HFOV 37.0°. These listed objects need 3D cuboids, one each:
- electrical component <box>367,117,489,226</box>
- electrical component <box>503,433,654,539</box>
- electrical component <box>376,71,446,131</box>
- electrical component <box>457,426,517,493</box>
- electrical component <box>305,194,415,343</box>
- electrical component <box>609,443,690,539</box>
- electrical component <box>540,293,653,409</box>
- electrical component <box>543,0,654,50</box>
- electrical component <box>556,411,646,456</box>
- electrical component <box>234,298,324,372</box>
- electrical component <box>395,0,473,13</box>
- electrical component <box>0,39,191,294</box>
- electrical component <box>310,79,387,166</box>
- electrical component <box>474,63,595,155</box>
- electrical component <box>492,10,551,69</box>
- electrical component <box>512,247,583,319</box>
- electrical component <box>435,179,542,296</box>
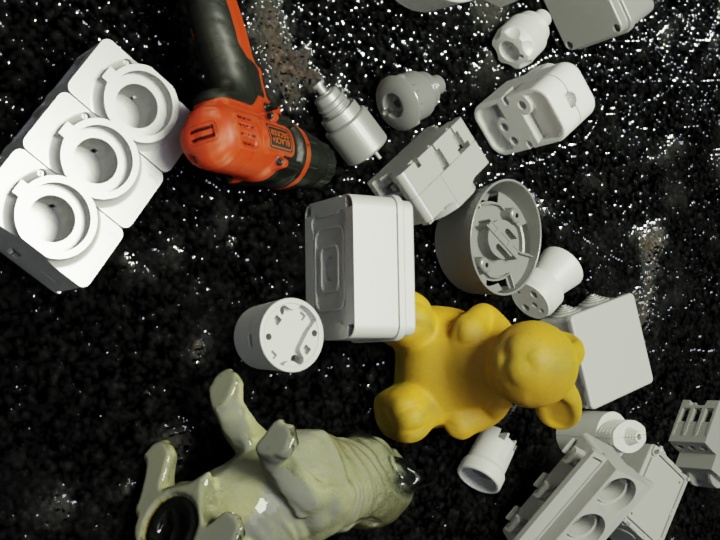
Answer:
[{"bbox_3d":[0.061,-0.079,0.913,0.089,0.050,0.055,-45,110,-30],"label":"electrical component"},{"bbox_3d":[0.183,0.207,0.931,0.079,0.063,0.121,30,104,-29],"label":"electrical component"},{"bbox_3d":[0.048,-0.149,0.916,0.062,0.048,0.048,-31,103,-39],"label":"electrical component"},{"bbox_3d":[0.112,0.163,0.931,0.040,0.040,0.046,47,56,-22],"label":"electrical component"},{"bbox_3d":[0.000,0.000,0.847,0.057,0.078,0.113,2,84,-32],"label":"electrical component"},{"bbox_3d":[0.260,0.207,1.016,0.062,0.061,0.096,43,63,-24],"label":"electrical component"},{"bbox_3d":[0.220,0.076,1.009,0.100,0.048,0.099,-17,95,-35],"label":"electrical component"},{"bbox_3d":[0.217,-0.275,1.026,0.057,0.078,0.113,-39,107,-34],"label":"electrical component"},{"bbox_3d":[0.224,0.151,0.984,0.043,0.081,0.043,4,83,-35],"label":"electrical component"},{"bbox_3d":[-0.063,0.050,0.816,0.055,0.047,0.055,4,83,-34],"label":"electrical component"},{"bbox_3d":[0.058,-0.275,0.926,0.108,0.060,0.108,4,83,-34],"label":"electrical component"},{"bbox_3d":[-0.188,-0.071,0.733,0.089,0.062,0.150,42,64,-24],"label":"electrical component"},{"bbox_3d":[-0.012,-0.121,0.873,0.078,0.040,0.040,51,60,-19],"label":"electrical component"},{"bbox_3d":[0.158,-0.146,0.960,0.059,0.095,0.053,-42,108,-30],"label":"electrical component"},{"bbox_3d":[0.155,-0.219,0.998,0.062,0.043,0.043,-47,111,-30],"label":"electrical component"},{"bbox_3d":[0.171,0.012,0.984,0.055,0.045,0.045,-43,109,-30],"label":"electrical component"},{"bbox_3d":[0.115,-0.026,0.937,0.099,0.064,0.099,4,83,-34],"label":"electrical component"}]
